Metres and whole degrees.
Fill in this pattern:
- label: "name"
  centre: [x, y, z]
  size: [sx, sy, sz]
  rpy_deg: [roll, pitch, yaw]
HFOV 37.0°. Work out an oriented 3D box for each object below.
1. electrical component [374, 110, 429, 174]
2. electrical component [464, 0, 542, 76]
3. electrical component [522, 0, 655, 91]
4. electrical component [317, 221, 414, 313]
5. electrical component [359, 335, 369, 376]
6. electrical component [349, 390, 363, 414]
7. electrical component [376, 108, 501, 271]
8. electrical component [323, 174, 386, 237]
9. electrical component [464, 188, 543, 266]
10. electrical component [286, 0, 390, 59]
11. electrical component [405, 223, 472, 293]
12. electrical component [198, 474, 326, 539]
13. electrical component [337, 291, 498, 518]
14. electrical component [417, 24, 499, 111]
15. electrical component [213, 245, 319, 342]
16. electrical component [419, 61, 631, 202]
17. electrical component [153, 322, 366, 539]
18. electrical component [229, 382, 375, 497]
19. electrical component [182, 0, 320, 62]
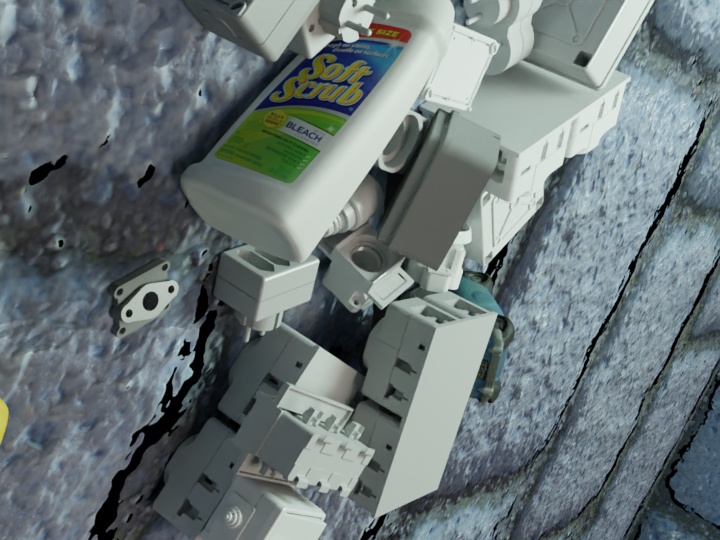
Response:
- label: "electrical component"
  centre: [0.010, -0.111, 0.843]
  size: [0.089, 0.056, 0.050]
  rpy_deg: [11, 107, -61]
- label: "electrical component"
  centre: [0.112, -0.226, 0.900]
  size: [0.074, 0.052, 0.138]
  rpy_deg: [-34, 143, -38]
- label: "electrical component"
  centre: [0.192, -0.232, 0.965]
  size: [0.108, 0.109, 0.056]
  rpy_deg: [-60, 149, 2]
- label: "electrical component"
  centre: [0.000, 0.000, 0.920]
  size: [0.042, 0.081, 0.063]
  rpy_deg: [-37, 167, -34]
- label: "electrical component"
  centre: [0.019, 0.088, 1.062]
  size: [0.040, 0.040, 0.078]
  rpy_deg: [-47, 149, -21]
- label: "electrical component"
  centre: [-0.024, 0.128, 1.031]
  size: [0.040, 0.040, 0.078]
  rpy_deg: [-60, 152, 1]
- label: "electrical component"
  centre: [0.064, -0.067, 0.885]
  size: [0.078, 0.057, 0.113]
  rpy_deg: [-70, -174, -60]
- label: "electrical component"
  centre: [-0.015, -0.050, 0.877]
  size: [0.078, 0.040, 0.040]
  rpy_deg: [-38, 145, -33]
- label: "electrical component"
  centre: [0.132, -0.079, 1.067]
  size: [0.108, 0.056, 0.108]
  rpy_deg: [-45, 149, -25]
- label: "electrical component"
  centre: [-0.016, -0.176, 0.716]
  size: [0.065, 0.077, 0.047]
  rpy_deg: [-46, 149, -23]
- label: "electrical component"
  centre: [0.073, -0.020, 1.020]
  size: [0.078, 0.058, 0.057]
  rpy_deg: [-100, -157, -68]
- label: "electrical component"
  centre: [-0.078, 0.207, 0.866]
  size: [0.061, 0.061, 0.096]
  rpy_deg: [-58, 152, -1]
- label: "electrical component"
  centre: [0.046, 0.117, 0.973]
  size: [0.105, 0.060, 0.186]
  rpy_deg: [-8, 120, -54]
- label: "electrical component"
  centre: [0.062, -0.170, 0.863]
  size: [0.096, 0.061, 0.061]
  rpy_deg: [0, 117, -58]
- label: "electrical component"
  centre: [-0.076, 0.022, 0.838]
  size: [0.066, 0.047, 0.076]
  rpy_deg: [-21, 134, -49]
- label: "electrical component"
  centre: [0.150, -0.139, 0.989]
  size: [0.186, 0.105, 0.060]
  rpy_deg: [-35, 144, -38]
- label: "electrical component"
  centre: [-0.087, 0.143, 0.923]
  size: [0.186, 0.060, 0.105]
  rpy_deg: [-57, 152, -5]
- label: "electrical component"
  centre: [-0.041, 0.141, 0.860]
  size: [0.078, 0.063, 0.121]
  rpy_deg: [-59, 152, -2]
- label: "electrical component"
  centre: [-0.056, -0.185, 0.659]
  size: [0.096, 0.062, 0.061]
  rpy_deg: [-56, 152, -7]
